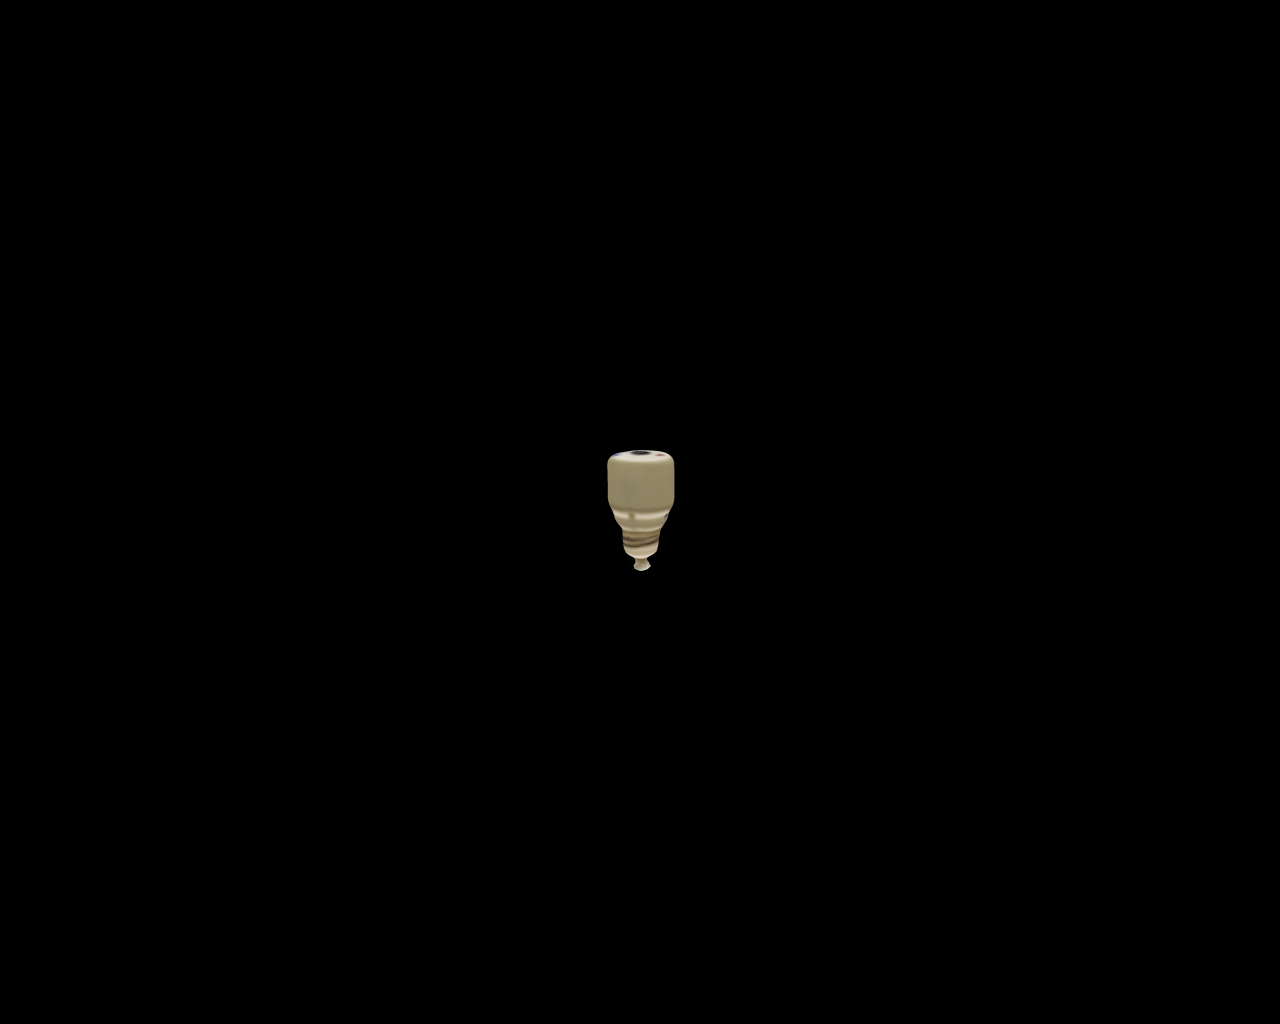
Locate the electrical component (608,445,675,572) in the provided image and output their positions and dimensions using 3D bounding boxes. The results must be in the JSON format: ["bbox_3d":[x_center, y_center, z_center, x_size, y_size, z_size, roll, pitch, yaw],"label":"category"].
[{"bbox_3d":[0.001,-0.003,0.650,0.040,0.078,0.040,0,14,0],"label":"electrical component"}]
